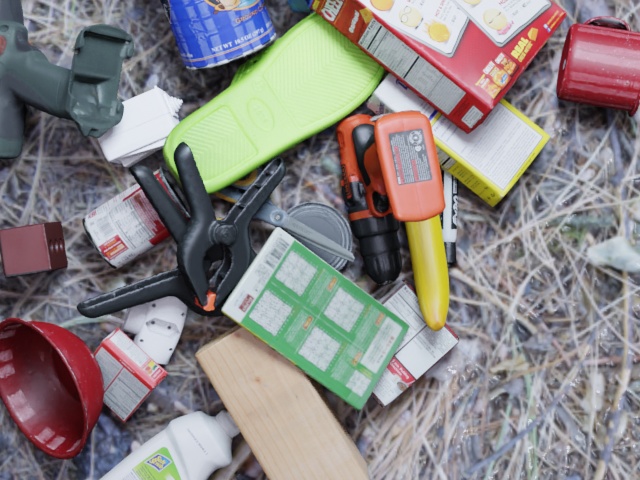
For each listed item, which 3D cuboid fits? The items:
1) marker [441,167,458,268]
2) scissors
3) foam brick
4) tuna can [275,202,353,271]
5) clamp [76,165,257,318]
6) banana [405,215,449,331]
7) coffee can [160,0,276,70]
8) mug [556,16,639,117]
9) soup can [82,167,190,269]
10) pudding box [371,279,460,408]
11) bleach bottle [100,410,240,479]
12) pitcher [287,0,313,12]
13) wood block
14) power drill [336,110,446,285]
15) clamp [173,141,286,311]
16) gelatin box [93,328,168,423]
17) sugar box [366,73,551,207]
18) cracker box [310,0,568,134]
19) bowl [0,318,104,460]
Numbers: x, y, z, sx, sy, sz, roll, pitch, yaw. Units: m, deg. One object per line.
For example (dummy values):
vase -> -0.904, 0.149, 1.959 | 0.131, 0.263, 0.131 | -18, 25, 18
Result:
marker -> 0.140, -0.030, 1.158 | 0.020, 0.020, 0.121 | 1, 91, 1
scissors -> -0.044, -0.043, 1.134 | 0.202, 0.016, 0.096 | 12, 81, 20
foam brick -> -0.306, 0.010, 1.141 | 0.051, 0.078, 0.053 | -9, 93, 0
tuna can -> -0.008, 0.001, 1.155 | 0.086, 0.034, 0.086 | 0, 91, 1
clamp -> -0.141, 0.035, 1.115 | 0.209, 0.036, 0.164 | 27, 94, -28
banana -> 0.108, -0.001, 1.133 | 0.037, 0.069, 0.198 | -12, 84, 20
coffee can -> -0.115, -0.259, 1.095 | 0.103, 0.103, 0.140 | -19, 112, 2
mug -> 0.298, -0.191, 1.123 | 0.081, 0.093, 0.117 | 10, 61, 6
soup can -> -0.193, -0.023, 1.142 | 0.102, 0.068, 0.068 | -32, 91, 2
pudding box -> 0.080, 0.112, 1.154 | 0.113, 0.039, 0.090 | -42, 90, 0
bleach bottle -> -0.180, 0.277, 1.152 | 0.251, 0.068, 0.102 | -40, 87, 0
pitcher -> -0.027, -0.334, 1.043 | 0.145, 0.242, 0.149 | -44, 84, 5
wood block -> -0.038, 0.182, 1.132 | 0.090, 0.091, 0.206 | -31, 91, 2
power drill -> 0.068, -0.047, 1.078 | 0.057, 0.188, 0.184 | -12, 89, -14
clamp -> -0.093, -0.015, 1.084 | 0.120, 0.039, 0.171 | -1, 105, -21
gelatin box -> -0.212, 0.145, 1.142 | 0.073, 0.030, 0.089 | 43, 134, 1
sugar box -> 0.146, -0.126, 1.133 | 0.176, 0.048, 0.093 | 39, 72, 3
cracker box -> 0.122, -0.235, 1.098 | 0.213, 0.072, 0.164 | 39, 63, 2
bowl -> -0.279, 0.148, 1.131 | 0.162, 0.055, 0.162 | 20, 121, 36
